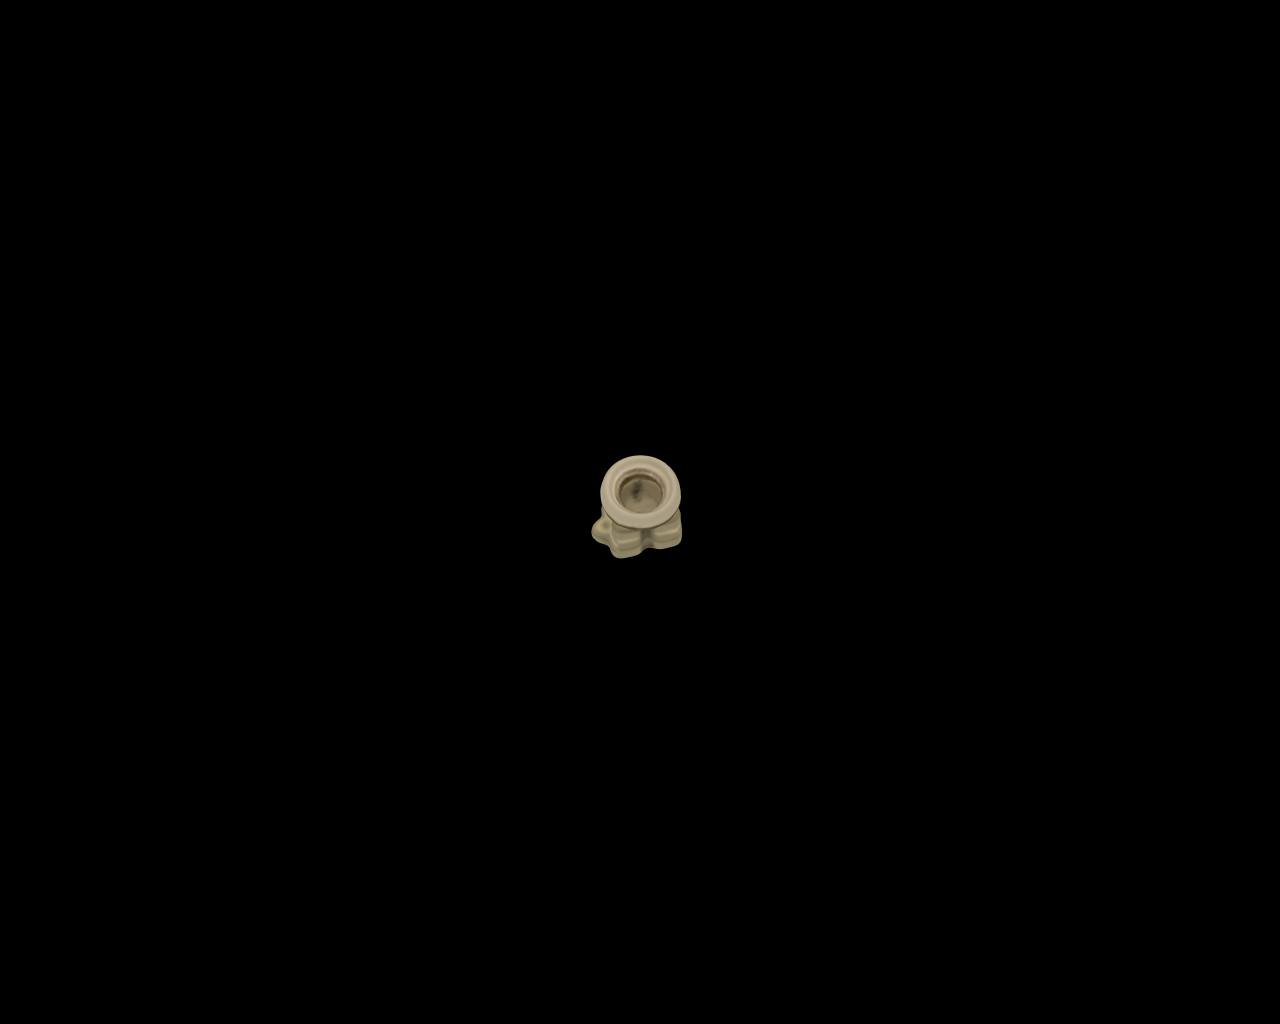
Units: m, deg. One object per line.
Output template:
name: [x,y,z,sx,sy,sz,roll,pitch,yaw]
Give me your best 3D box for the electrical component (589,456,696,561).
electrical component: [0.001,-0.003,0.650,0.066,0.048,0.055,-14,-26,-7]
